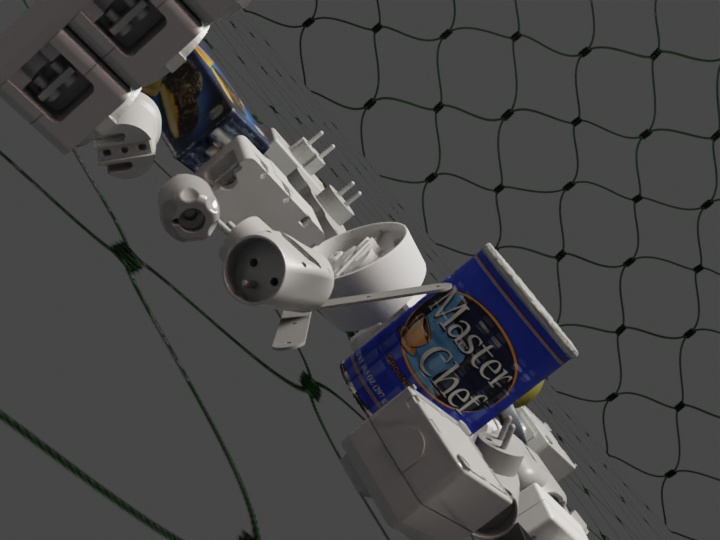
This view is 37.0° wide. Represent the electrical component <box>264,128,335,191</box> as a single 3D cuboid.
[{"bbox_3d":[-0.061,-0.110,1.098,0.083,0.076,0.047,48,8,-22],"label":"electrical component"}]

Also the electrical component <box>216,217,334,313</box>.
[{"bbox_3d":[-0.064,-0.008,0.691,0.079,0.043,0.077,42,9,19],"label":"electrical component"}]

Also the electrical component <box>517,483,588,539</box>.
[{"bbox_3d":[0.151,0.223,0.840,0.083,0.047,0.075,45,14,-37],"label":"electrical component"}]

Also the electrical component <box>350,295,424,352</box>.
[{"bbox_3d":[0.050,0.072,0.929,0.105,0.060,0.186,50,7,-5],"label":"electrical component"}]

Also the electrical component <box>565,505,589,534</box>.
[{"bbox_3d":[0.176,0.228,0.983,0.055,0.045,0.045,53,7,13],"label":"electrical component"}]

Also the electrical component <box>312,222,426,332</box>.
[{"bbox_3d":[0.000,0.000,0.852,0.064,0.099,0.099,54,5,-26],"label":"electrical component"}]

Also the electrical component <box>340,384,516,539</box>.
[{"bbox_3d":[0.039,0.119,0.617,0.061,0.061,0.096,56,9,36],"label":"electrical component"}]

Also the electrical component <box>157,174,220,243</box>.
[{"bbox_3d":[-0.105,-0.042,0.646,0.035,0.035,0.061,47,6,-30],"label":"electrical component"}]

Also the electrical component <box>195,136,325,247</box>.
[{"bbox_3d":[-0.075,-0.049,0.802,0.089,0.050,0.055,47,8,-29],"label":"electrical component"}]

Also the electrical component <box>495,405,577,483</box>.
[{"bbox_3d":[0.165,0.181,1.089,0.096,0.061,0.061,43,10,-48],"label":"electrical component"}]

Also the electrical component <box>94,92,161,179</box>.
[{"bbox_3d":[-0.135,-0.078,0.622,0.040,0.040,0.046,47,14,-29],"label":"electrical component"}]

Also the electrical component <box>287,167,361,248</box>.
[{"bbox_3d":[-0.031,-0.055,1.013,0.052,0.074,0.138,45,9,-40],"label":"electrical component"}]

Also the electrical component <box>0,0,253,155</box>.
[{"bbox_3d":[-0.120,-0.139,0.572,0.061,0.150,0.089,46,9,-29],"label":"electrical component"}]

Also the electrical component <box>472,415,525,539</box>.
[{"bbox_3d":[0.096,0.145,0.785,0.043,0.079,0.077,21,10,-3],"label":"electrical component"}]

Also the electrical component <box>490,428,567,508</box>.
[{"bbox_3d":[0.130,0.181,0.899,0.095,0.054,0.059,42,11,-49],"label":"electrical component"}]

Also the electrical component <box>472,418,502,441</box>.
[{"bbox_3d":[0.095,0.142,0.923,0.043,0.043,0.081,53,8,20],"label":"electrical component"}]
